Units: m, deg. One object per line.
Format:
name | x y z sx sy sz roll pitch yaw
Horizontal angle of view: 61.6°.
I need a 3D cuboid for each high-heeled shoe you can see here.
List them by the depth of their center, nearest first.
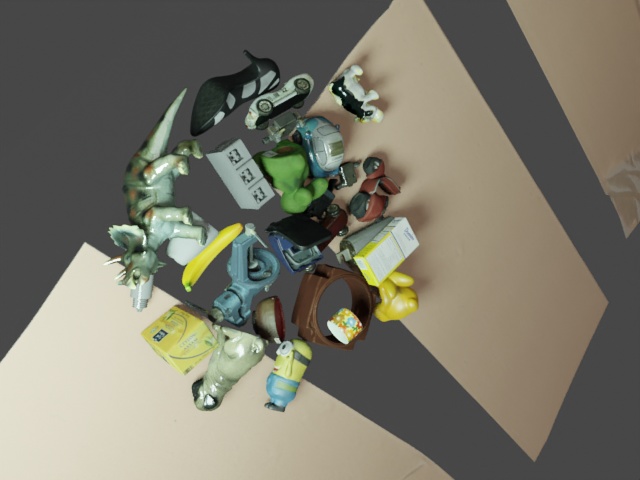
high-heeled shoe | -0.188 -0.315 1.214 0.248 0.086 0.145 -53 153 1

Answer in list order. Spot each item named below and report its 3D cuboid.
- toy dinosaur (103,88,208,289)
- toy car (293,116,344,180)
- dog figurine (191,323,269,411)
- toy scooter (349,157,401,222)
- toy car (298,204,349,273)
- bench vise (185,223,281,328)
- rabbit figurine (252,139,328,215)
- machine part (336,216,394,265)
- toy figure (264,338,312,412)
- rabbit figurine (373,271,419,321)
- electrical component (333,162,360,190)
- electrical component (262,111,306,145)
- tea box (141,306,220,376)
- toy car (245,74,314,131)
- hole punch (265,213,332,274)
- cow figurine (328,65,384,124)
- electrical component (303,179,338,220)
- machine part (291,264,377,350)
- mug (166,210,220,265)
toy dinosaur | -0.336 -0.097 1.081 0.192 0.131 0.404 -5 78 8
toy car | 0.009 -0.226 1.318 0.109 0.103 0.161 -19 103 -31
dog figurine | -0.200 0.295 1.187 0.121 0.172 0.190 23 74 -23
toy scooter | 0.158 -0.122 1.447 0.135 0.075 0.184 25 76 -35
toy car | -0.003 -0.004 1.359 0.202 0.053 0.089 -47 138 -20
bench vise | -0.172 0.071 1.186 0.223 0.129 0.240 -31 144 -36
rabbit figurine | -0.057 -0.136 1.268 0.121 0.159 0.170 -39 130 -36
machine part | 0.138 0.000 1.441 0.243 0.079 0.079 -25 108 -29
toy figure | -0.080 0.330 1.322 0.089 0.082 0.180 25 76 -43
rabbit figurine | 0.182 0.130 1.455 0.122 0.162 0.173 -37 96 -13
electrical component | 0.072 -0.170 1.413 0.094 0.021 0.063 -29 110 -30
electrical component | -0.083 -0.261 1.261 0.102 0.078 0.045 -35 78 -32
tea box | -0.292 0.204 1.111 0.098 0.170 0.068 -41 117 -26
toy car | -0.095 -0.321 1.251 0.202 0.073 0.056 -37 82 -26
hole punch | -0.051 0.005 1.246 0.142 0.116 0.092 -26 143 -39
cow figurine | 0.097 -0.355 1.385 0.098 0.068 0.167 -45 114 -16
electrical component | -0.001 -0.110 1.338 0.047 0.075 0.119 33 80 -32
machine part | 0.040 0.174 1.385 0.201 0.087 0.201 20 85 -34
mug | -0.289 -0.007 1.152 0.109 0.081 0.107 37 81 -13
